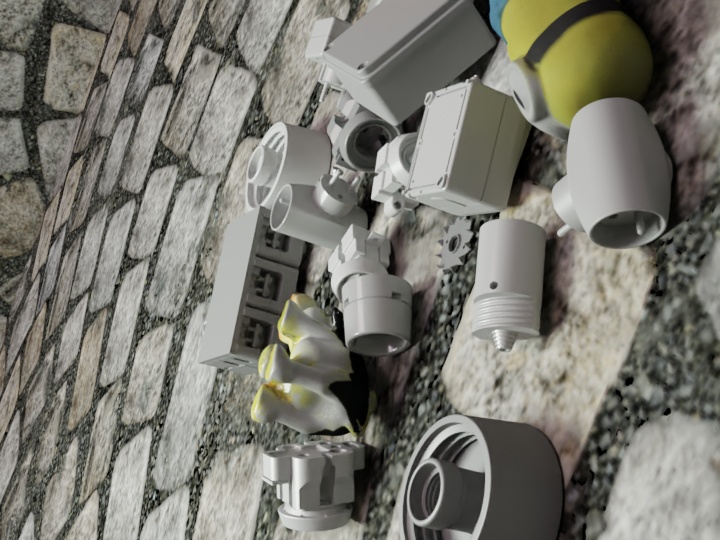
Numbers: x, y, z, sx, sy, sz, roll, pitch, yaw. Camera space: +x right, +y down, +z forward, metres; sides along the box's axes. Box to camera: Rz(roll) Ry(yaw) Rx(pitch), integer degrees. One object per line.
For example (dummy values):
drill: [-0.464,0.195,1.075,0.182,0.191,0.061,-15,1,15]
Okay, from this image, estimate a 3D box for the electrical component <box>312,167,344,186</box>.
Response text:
electrical component: [-0.038,-0.062,1.019,0.078,0.040,0.040,-61,27,23]

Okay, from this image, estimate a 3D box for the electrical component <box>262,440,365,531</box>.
electrical component: [-0.035,0.166,0.827,0.058,0.078,0.057,6,98,64]

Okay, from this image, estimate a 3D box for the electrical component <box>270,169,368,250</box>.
electrical component: [-0.028,-0.057,0.950,0.079,0.077,0.044,-55,30,33]

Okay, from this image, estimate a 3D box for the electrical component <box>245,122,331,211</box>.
electrical component: [-0.082,-0.101,1.112,0.108,0.060,0.108,-44,37,46]

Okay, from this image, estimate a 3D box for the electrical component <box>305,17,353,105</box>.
electrical component: [-0.017,-0.194,1.034,0.047,0.066,0.076,19,91,65]

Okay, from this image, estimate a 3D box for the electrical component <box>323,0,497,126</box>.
electrical component: [0.038,-0.180,0.873,0.109,0.056,0.108,-40,28,-2]

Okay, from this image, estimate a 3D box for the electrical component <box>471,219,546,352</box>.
electrical component: [0.095,0.013,0.687,0.043,0.043,0.081,-28,49,57]

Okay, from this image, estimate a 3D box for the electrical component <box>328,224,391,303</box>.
electrical component: [0.000,0.000,0.894,0.066,0.048,0.055,-56,22,32]

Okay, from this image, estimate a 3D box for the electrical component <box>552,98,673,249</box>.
electrical component: [0.140,-0.047,0.631,0.079,0.044,0.077,-44,40,50]

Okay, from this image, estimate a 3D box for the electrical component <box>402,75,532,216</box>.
electrical component: [0.080,-0.090,0.766,0.062,0.061,0.096,-3,71,64]

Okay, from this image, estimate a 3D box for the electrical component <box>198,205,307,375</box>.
electrical component: [-0.103,0.024,1.072,0.089,0.062,0.150,-21,55,60]

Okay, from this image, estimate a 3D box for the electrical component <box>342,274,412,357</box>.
electrical component: [0.014,0.036,0.830,0.055,0.055,0.047,-39,44,50]

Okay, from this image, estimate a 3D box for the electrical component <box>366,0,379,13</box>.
electrical component: [0.026,-0.232,0.998,0.062,0.043,0.043,-69,25,10]

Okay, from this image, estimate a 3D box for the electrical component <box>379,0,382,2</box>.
electrical component: [0.040,-0.223,0.957,0.040,0.046,0.040,-44,37,46]

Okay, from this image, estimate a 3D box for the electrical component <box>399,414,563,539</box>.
electrical component: [0.064,0.139,0.646,0.108,0.060,0.108,-44,37,46]

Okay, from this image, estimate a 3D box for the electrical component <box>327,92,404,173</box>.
electrical component: [0.007,-0.120,0.946,0.078,0.058,0.057,-62,24,21]

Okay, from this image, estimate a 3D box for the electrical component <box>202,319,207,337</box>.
electrical component: [-0.134,0.056,1.138,0.062,0.048,0.048,-44,36,35]

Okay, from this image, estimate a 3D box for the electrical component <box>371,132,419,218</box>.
electrical component: [0.039,-0.082,0.867,0.055,0.048,0.066,143,139,-63]
